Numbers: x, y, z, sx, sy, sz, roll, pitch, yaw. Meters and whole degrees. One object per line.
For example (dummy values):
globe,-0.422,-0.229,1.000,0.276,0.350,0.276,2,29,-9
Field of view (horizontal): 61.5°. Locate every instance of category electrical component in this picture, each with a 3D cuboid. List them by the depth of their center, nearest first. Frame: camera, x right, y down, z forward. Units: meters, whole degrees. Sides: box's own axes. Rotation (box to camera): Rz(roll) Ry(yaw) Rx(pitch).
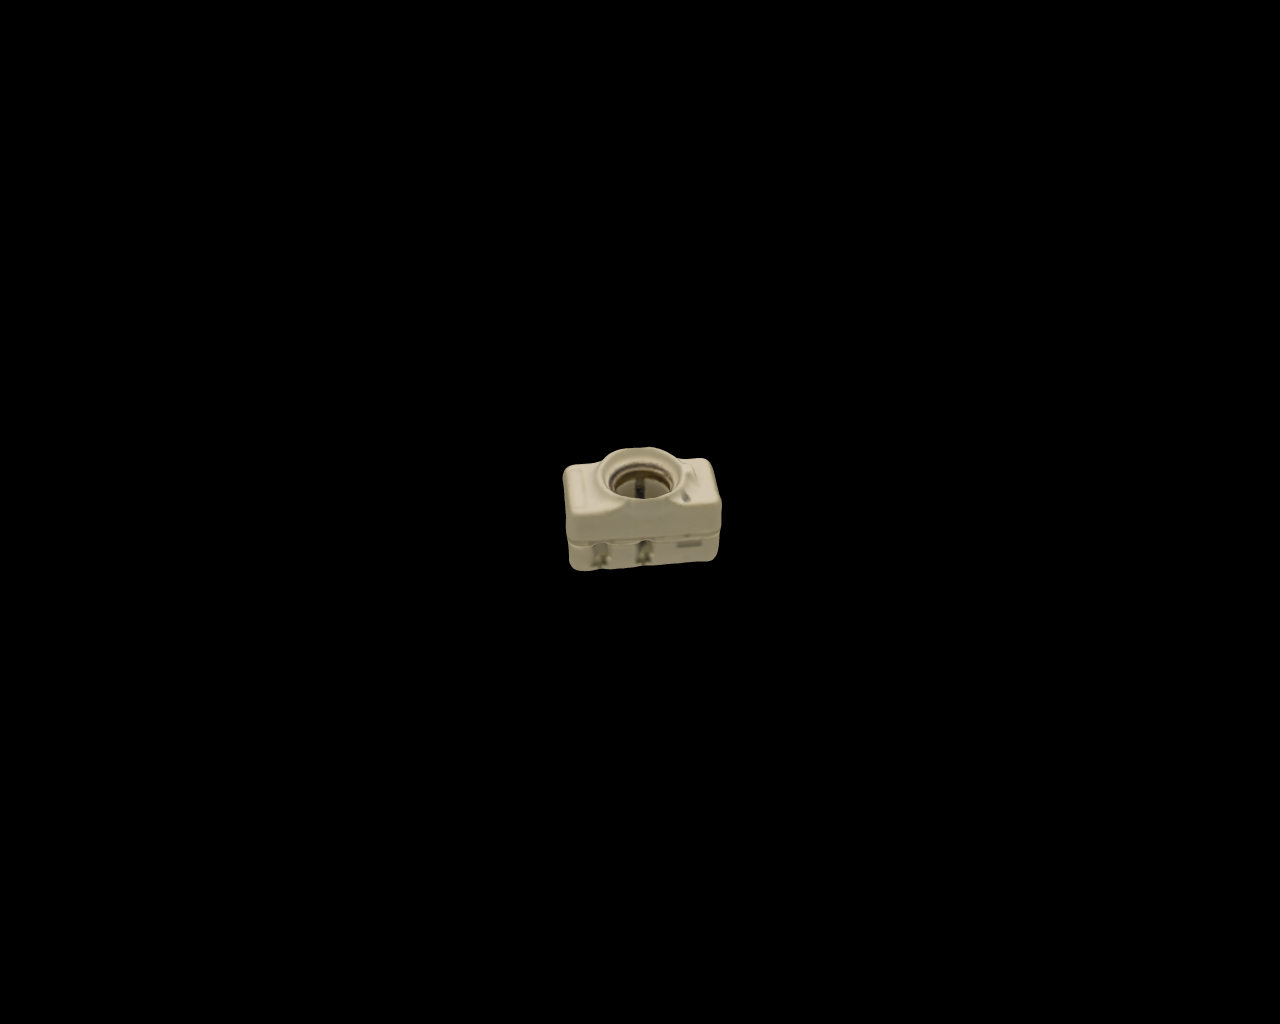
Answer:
electrical component,0.001,-0.003,0.650,0.089,0.055,0.050,-4,39,-4
